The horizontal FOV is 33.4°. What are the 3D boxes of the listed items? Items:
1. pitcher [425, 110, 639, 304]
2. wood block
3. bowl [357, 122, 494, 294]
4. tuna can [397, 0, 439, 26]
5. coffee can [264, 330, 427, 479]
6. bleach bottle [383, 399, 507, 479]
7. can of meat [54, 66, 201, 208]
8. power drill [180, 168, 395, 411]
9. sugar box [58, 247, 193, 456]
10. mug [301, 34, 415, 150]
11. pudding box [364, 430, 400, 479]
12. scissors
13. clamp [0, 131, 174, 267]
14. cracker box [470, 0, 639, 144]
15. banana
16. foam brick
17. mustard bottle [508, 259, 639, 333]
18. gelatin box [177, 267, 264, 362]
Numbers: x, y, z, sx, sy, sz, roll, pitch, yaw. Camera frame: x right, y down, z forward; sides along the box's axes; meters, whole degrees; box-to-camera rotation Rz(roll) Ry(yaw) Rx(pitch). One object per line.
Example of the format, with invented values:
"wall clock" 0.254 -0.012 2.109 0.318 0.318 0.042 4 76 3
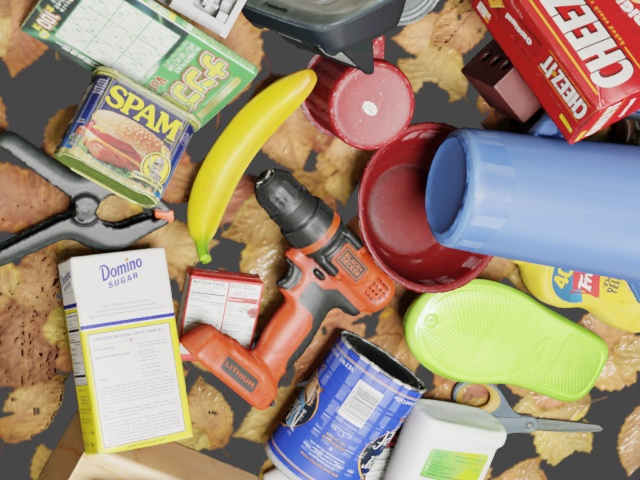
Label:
"pitcher" 0.227 -0.044 0.975 0.242 0.149 0.145 8 140 -17
"wood block" -0.157 0.251 1.038 0.205 0.091 0.090 28 98 -22
"bowl" 0.097 -0.030 1.023 0.161 0.055 0.162 0 90 -24
"tuna can" 0.068 -0.240 0.969 0.086 0.034 0.086 -5 109 -15
"coffee can" 0.025 0.176 1.060 0.102 0.103 0.140 31 97 -23
"bleach bottle" 0.103 0.292 1.101 0.102 0.068 0.251 12 104 -18
"can of meat" -0.168 -0.087 0.922 0.102 0.058 0.084 30 75 -21
"power drill" -0.040 0.050 0.991 0.187 0.057 0.184 -47 116 -4
"sugar box" -0.176 0.099 0.963 0.093 0.048 0.176 -6 83 -32
"mug" 0.038 -0.140 0.968 0.093 0.081 0.117 8 105 -19
"pudding box" 0.081 0.259 1.140 0.090 0.039 0.113 -3 107 -15
"scissors" 0.221 0.185 1.168 0.201 0.016 0.096 -8 110 -14
"clamp" -0.217 -0.040 0.951 0.171 0.039 0.120 -5 114 -22
"cracker box" 0.270 -0.204 0.953 0.213 0.072 0.164 -26 74 -21
"banana" -0.071 -0.074 0.969 0.037 0.070 0.198 28 91 -54
"foam brick" 0.180 -0.153 1.008 0.053 0.078 0.051 -44 116 1
"mustard bottle" 0.265 0.026 1.103 0.191 0.058 0.096 19 90 -20
"gelatin box" -0.099 0.074 1.028 0.073 0.030 0.089 7 103 -18
